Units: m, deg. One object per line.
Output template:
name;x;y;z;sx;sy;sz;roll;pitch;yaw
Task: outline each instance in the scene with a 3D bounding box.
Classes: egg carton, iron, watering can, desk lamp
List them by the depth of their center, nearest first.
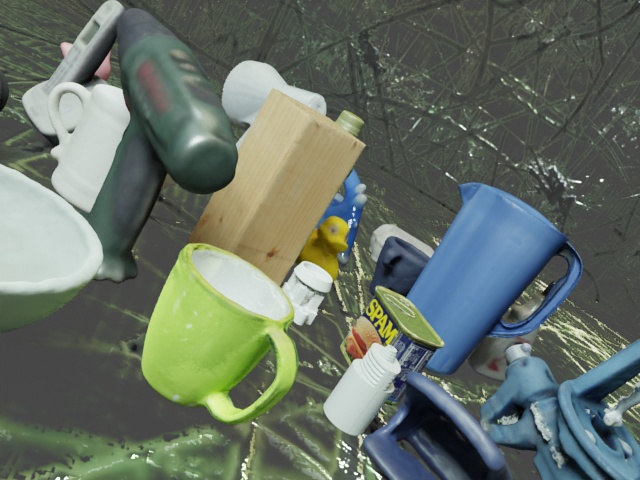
watering can;-0.194;-0.123;0.618;0.174;0.194;0.100;17;20;-45
desk lamp;-0.092;-0.180;0.982;0.202;0.213;0.118;40;16;29
iron;0.028;-0.072;1.020;0.119;0.141;0.257;23;17;-32
egg carton;0.167;0.030;1.118;0.150;0.069;0.107;30;14;-8

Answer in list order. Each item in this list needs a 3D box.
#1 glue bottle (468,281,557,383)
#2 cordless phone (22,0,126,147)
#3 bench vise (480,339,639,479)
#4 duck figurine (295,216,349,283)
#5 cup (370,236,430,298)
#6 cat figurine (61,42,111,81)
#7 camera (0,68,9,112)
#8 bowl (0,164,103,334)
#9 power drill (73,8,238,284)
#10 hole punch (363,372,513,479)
glue bottle;0.294;0.130;0.842;0.078;0.173;0.037;22;17;-33
cordless phone;-0.290;-0.210;0.724;0.094;0.185;0.147;15;22;-50
bench vise;0.276;0.162;0.600;0.122;0.219;0.206;15;22;-49
duck figurine;0.008;0.003;0.841;0.078;0.086;0.104;23;16;-31
cup;0.113;0.054;0.875;0.091;0.095;0.118;40;16;29
cat figurine;-0.336;-0.243;0.873;0.128;0.117;0.067;27;15;-19
camera;-0.367;-0.158;0.562;0.143;0.100;0.137;35;14;11
bowl;-0.228;0.008;0.351;0.167;0.074;0.167;30;14;-8
power drill;-0.165;-0.080;0.505;0.076;0.208;0.228;15;22;-49
hole punch;0.108;0.170;0.483;0.101;0.091;0.108;14;22;-50
